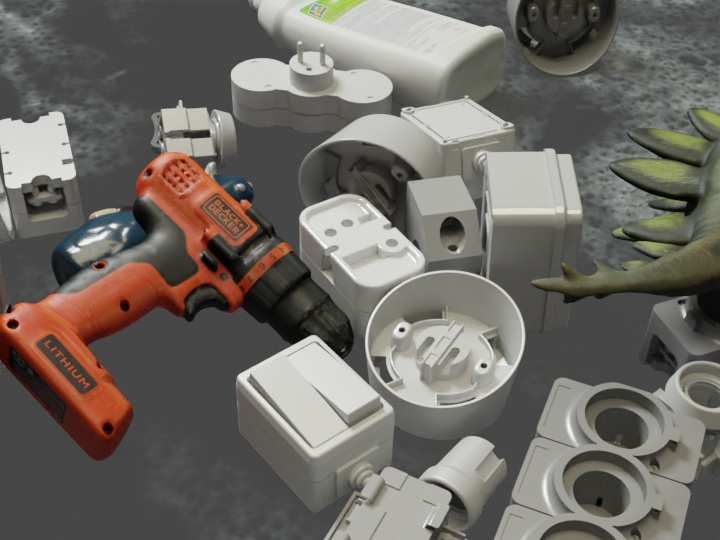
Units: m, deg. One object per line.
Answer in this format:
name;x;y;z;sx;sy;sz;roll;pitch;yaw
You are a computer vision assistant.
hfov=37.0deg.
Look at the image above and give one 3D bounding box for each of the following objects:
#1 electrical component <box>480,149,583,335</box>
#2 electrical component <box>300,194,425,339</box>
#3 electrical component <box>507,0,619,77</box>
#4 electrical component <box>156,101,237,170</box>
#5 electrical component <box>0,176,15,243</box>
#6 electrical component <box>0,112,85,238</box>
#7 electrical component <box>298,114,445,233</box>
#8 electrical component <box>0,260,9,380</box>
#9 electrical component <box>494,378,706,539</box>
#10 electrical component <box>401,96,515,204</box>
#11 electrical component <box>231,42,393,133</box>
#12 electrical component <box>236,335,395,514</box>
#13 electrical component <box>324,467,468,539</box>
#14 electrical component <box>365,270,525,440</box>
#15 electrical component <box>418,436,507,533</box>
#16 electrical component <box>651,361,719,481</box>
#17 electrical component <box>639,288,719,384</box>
electrical component;0.114;-0.018;0.731;0.057;0.113;0.078;0;42;2
electrical component;0.000;0.000;0.745;0.054;0.059;0.095;-22;47;-25
electrical component;0.186;-0.238;0.993;0.099;0.099;0.064;-4;36;-7
electrical component;-0.130;-0.103;0.860;0.055;0.048;0.066;-7;77;-18
electrical component;-0.295;-0.064;0.773;0.060;0.108;0.108;-17;45;-11
electrical component;-0.241;-0.069;0.815;0.050;0.055;0.089;-11;44;-14
electrical component;0.011;-0.064;0.789;0.099;0.099;0.064;18;38;17
electrical component;-0.256;0.038;0.657;0.056;0.108;0.108;2;42;-4
electrical component;0.130;0.137;0.597;0.089;0.061;0.150;17;44;16
electrical component;0.078;-0.088;0.832;0.062;0.061;0.096;-14;30;-17
electrical component;-0.041;-0.160;0.911;0.138;0.073;0.052;7;42;6
electrical component;-0.023;0.092;0.641;0.062;0.061;0.096;-27;50;-29
electrical component;0.005;0.167;0.557;0.079;0.063;0.121;20;45;19
electrical component;0.052;0.056;0.682;0.099;0.064;0.099;1;42;-1
electrical component;0.060;0.124;0.627;0.040;0.040;0.046;26;42;24
electrical component;0.208;0.089;0.658;0.048;0.055;0.066;-27;50;-28
electrical component;0.239;0.043;0.711;0.089;0.055;0.050;-14;44;-17
